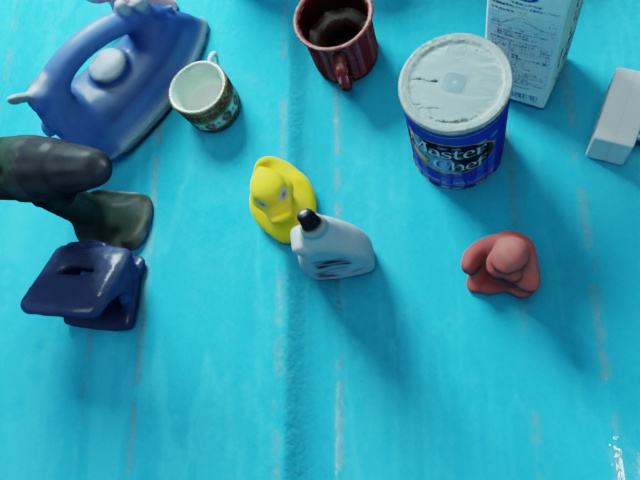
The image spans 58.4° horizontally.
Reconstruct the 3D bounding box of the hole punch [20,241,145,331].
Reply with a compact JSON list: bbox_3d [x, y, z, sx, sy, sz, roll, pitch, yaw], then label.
[{"bbox_3d":[-0.273,0.048,0.661,0.108,0.091,0.101,2,74,15],"label":"hole punch"}]

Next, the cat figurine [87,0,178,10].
[{"bbox_3d":[-0.275,-0.338,0.763,0.127,0.118,0.067,17,78,18],"label":"cat figurine"}]

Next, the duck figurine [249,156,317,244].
[{"bbox_3d":[-0.051,-0.054,0.638,0.077,0.086,0.104,-24,69,6],"label":"duck figurine"}]

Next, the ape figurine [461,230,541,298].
[{"bbox_3d":[0.179,0.021,0.555,0.076,0.092,0.077,-46,69,-2],"label":"ape figurine"}]

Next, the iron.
[{"bbox_3d":[-0.257,-0.220,0.710,0.118,0.142,0.258,40,87,21],"label":"iron"}]

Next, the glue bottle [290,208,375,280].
[{"bbox_3d":[0.005,0.002,0.561,0.078,0.173,0.037,-13,71,10],"label":"glue bottle"}]

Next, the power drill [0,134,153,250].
[{"bbox_3d":[-0.279,-0.054,0.630,0.229,0.209,0.076,5,75,16],"label":"power drill"}]
